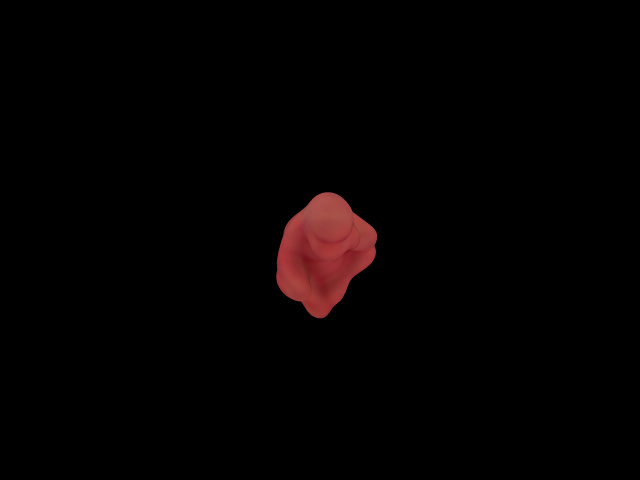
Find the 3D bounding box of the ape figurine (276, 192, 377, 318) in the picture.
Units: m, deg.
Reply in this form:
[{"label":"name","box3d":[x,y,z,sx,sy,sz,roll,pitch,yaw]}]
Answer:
[{"label":"ape figurine","box3d":[0.004,0.001,0.400,0.078,0.092,0.076,-13,62,-7]}]
